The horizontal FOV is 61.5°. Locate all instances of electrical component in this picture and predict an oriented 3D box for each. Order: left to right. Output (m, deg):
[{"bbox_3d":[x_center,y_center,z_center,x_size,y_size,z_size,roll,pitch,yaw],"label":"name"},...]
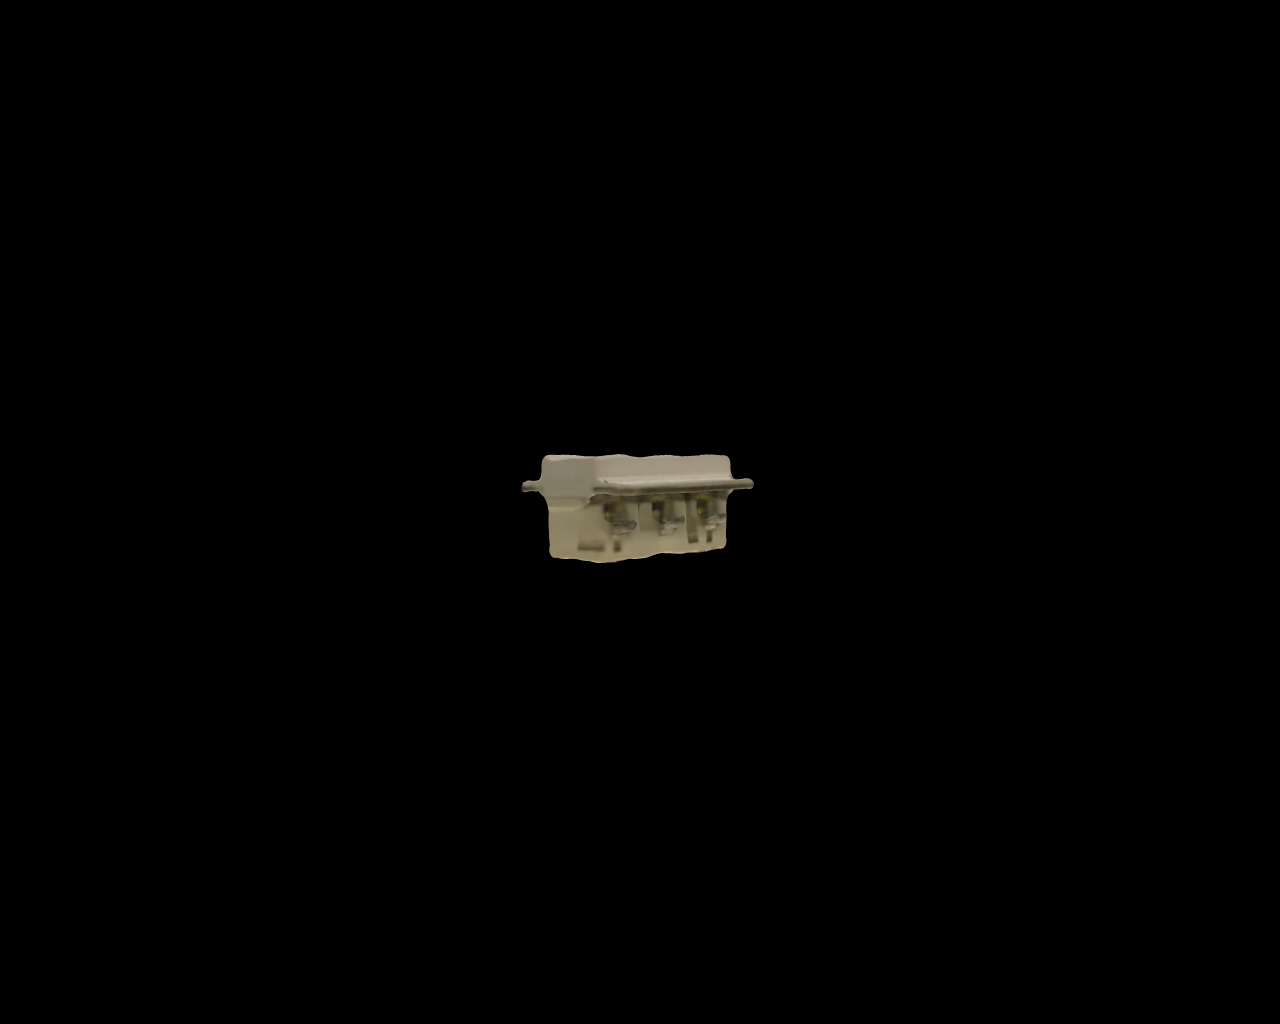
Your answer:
[{"bbox_3d":[0.001,-0.003,0.650,0.079,0.063,0.121,2,3,43],"label":"electrical component"}]
